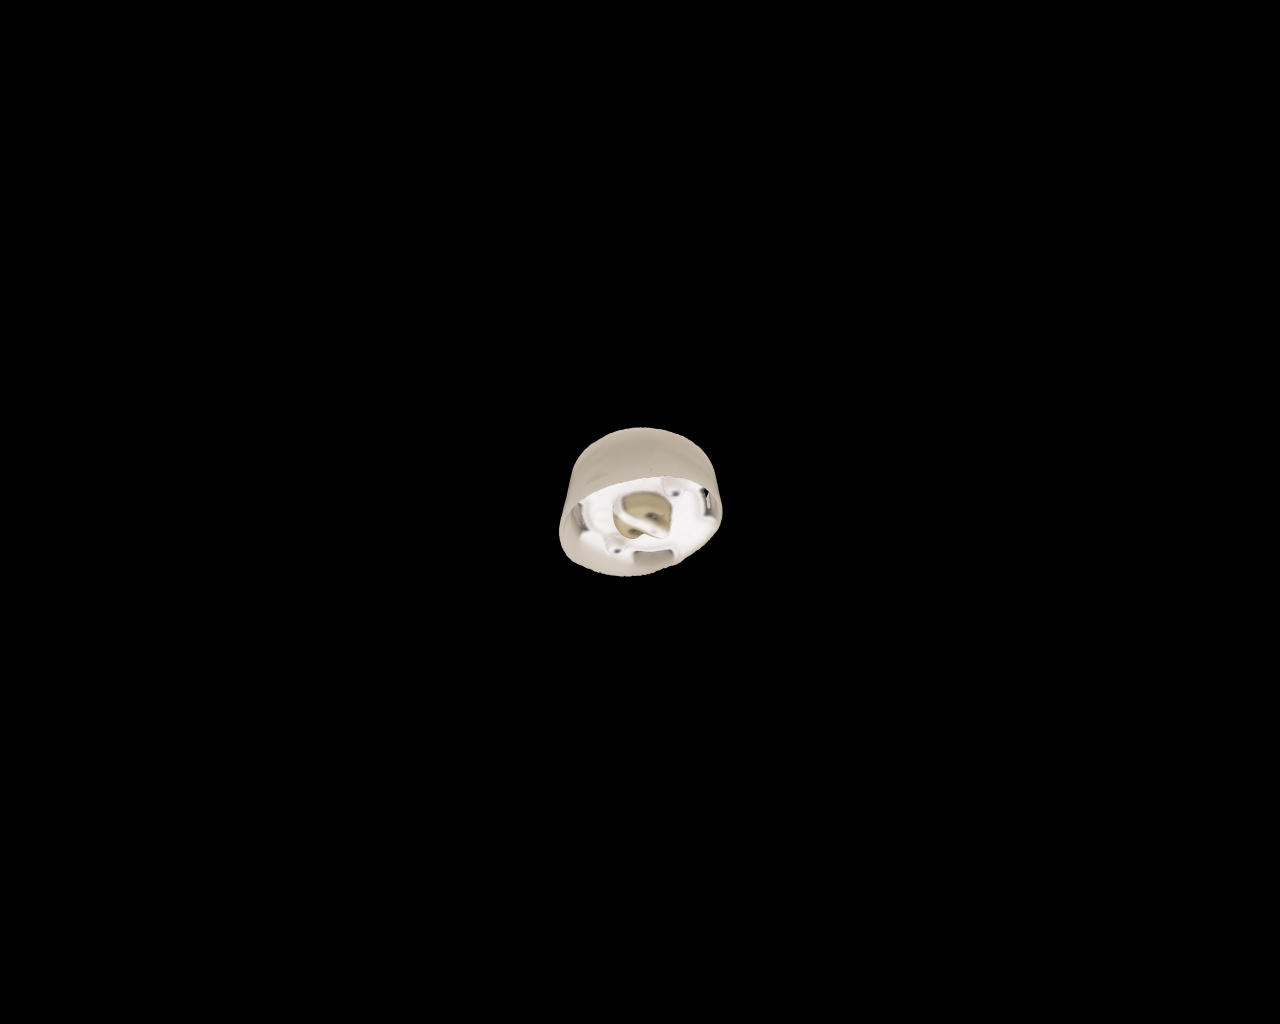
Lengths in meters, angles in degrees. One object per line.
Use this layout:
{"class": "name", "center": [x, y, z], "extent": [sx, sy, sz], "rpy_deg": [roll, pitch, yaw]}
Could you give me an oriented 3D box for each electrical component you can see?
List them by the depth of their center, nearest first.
{"class": "electrical component", "center": [0.001, -0.003, 0.650], "extent": [0.099, 0.099, 0.064], "rpy_deg": [0, 45, 0]}
